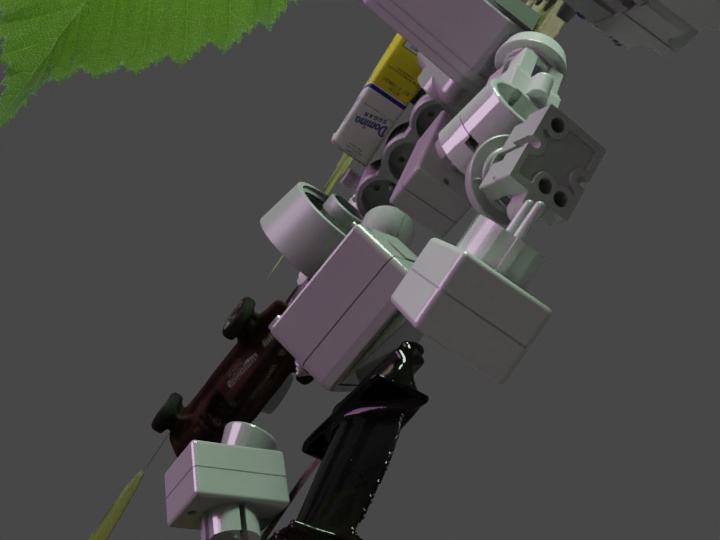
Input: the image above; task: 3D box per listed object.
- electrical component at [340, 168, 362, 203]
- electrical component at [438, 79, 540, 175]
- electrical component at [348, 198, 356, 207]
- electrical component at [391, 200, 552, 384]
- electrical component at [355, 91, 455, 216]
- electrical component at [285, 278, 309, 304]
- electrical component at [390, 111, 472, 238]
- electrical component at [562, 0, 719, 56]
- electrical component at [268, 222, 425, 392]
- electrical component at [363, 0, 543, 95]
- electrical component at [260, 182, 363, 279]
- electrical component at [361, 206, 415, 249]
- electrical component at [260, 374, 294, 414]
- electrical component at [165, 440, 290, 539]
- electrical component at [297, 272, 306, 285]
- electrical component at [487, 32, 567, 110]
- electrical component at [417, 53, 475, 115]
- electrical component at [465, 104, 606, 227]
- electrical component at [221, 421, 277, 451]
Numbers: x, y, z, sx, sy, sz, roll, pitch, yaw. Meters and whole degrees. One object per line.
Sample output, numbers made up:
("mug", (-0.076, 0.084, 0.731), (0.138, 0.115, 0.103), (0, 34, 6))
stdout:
("electrical component", (0.011, -0.074, 1.035), (0.048, 0.062, 0.048), (-55, 8, 12))
("electrical component", (0.083, -0.081, 0.646), (0.047, 0.055, 0.055), (-48, 10, 27))
("electrical component", (-0.010, -0.037, 1.096), (0.078, 0.040, 0.040), (-55, 8, 11))
("electrical component", (0.058, 0.001, 0.481), (0.075, 0.047, 0.083), (-56, 7, 2))
("electrical component", (0.050, -0.110, 0.980), (0.138, 0.052, 0.073), (-52, 8, 27))
("electrical component", (-0.053, 0.052, 0.974), (0.077, 0.044, 0.079), (-52, 9, 32))
("electrical component", (0.068, -0.080, 0.755), (0.075, 0.047, 0.083), (-50, 10, 41))
("electrical component", (0.159, -0.159, 0.469), (0.105, 0.060, 0.186), (-56, 7, 4))
("electrical component", (0.000, 0.031, 0.613), (0.096, 0.061, 0.062), (-51, -22, 10))
("electrical component", (0.073, -0.175, 0.773), (0.056, 0.109, 0.109), (-51, -20, 16))
("electrical component", (-0.028, -0.033, 0.956), (0.060, 0.108, 0.108), (-49, 9, 12))
("electrical component", (0.013, -0.011, 0.826), (0.043, 0.043, 0.081), (-51, 9, 35))
("electrical component", (-0.095, 0.100, 0.988), (0.066, 0.055, 0.048), (-52, 9, 29))
("electrical component", (-0.083, 0.155, 0.680), (0.047, 0.066, 0.076), (-50, 39, 39))
("electrical component", (-0.030, -0.001, 1.048), (0.055, 0.045, 0.045), (-54, 8, 21))
("electrical component", (0.106, -0.119, 0.693), (0.066, 0.048, 0.055), (-34, 28, 55))
("electrical component", (0.087, -0.163, 0.880), (0.059, 0.054, 0.095), (-53, 31, 22))
("electrical component", (0.083, -0.047, 0.534), (0.066, 0.048, 0.055), (-58, 15, -19))
("electrical component", (-0.095, 0.155, 0.824), (0.044, 0.044, 0.065), (-46, 17, 54))
